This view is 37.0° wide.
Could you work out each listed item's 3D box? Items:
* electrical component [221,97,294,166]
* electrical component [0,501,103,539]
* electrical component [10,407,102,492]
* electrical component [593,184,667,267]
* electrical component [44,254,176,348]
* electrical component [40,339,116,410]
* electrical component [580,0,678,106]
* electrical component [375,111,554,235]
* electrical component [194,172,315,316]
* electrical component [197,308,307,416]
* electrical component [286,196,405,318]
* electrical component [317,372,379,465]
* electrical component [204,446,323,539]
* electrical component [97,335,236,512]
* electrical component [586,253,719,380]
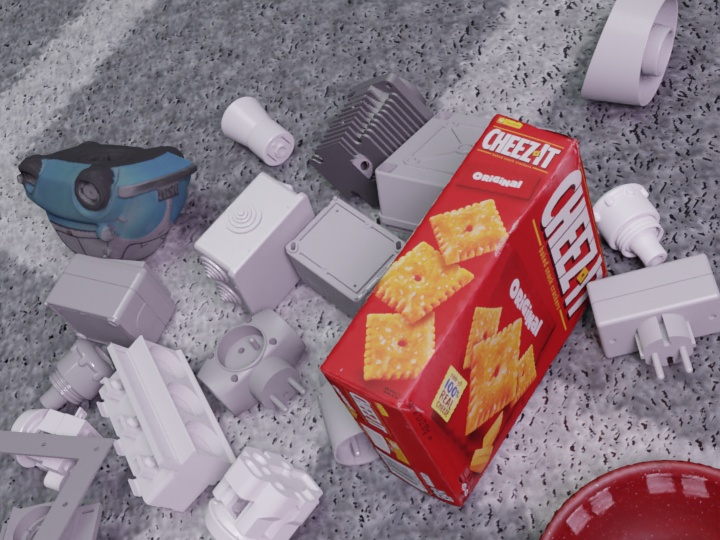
[{"bbox_3d":[-0.091,-0.124,0.984,0.044,0.044,0.065,-42,56,-10],"label":"electrical component"},{"bbox_3d":[-0.222,0.203,0.782,0.081,0.063,0.042,-14,39,13],"label":"electrical component"},{"bbox_3d":[-0.243,0.138,0.852,0.055,0.048,0.066,14,62,21],"label":"electrical component"},{"bbox_3d":[0.202,-0.029,0.792,0.048,0.048,0.062,-29,57,1],"label":"electrical component"},{"bbox_3d":[-0.214,0.025,0.910,0.096,0.061,0.061,11,61,28],"label":"electrical component"},{"bbox_3d":[-0.234,0.091,0.884,0.062,0.048,0.048,-42,51,-2],"label":"electrical component"},{"bbox_3d":[0.215,-0.181,0.865,0.064,0.099,0.099,19,65,25],"label":"electrical component"},{"bbox_3d":[0.085,-0.071,0.840,0.109,0.056,0.108,15,42,31],"label":"electrical component"},{"bbox_3d":[-0.080,-0.019,0.865,0.048,0.099,0.099,33,72,24],"label":"electrical component"},{"bbox_3d":[-0.073,0.079,0.824,0.077,0.044,0.079,-44,52,-12],"label":"electrical component"},{"bbox_3d":[0.000,0.000,0.846,0.096,0.061,0.061,35,74,29],"label":"electrical component"},{"bbox_3d":[-0.008,0.097,0.786,0.043,0.043,0.081,-24,51,5],"label":"electrical component"},{"bbox_3d":[-0.071,0.164,0.746,0.057,0.078,0.058,-53,51,8],"label":"electrical component"},{"bbox_3d":[-0.150,0.117,0.814,0.063,0.079,0.121,-47,49,14],"label":"electrical component"},{"bbox_3d":[0.207,0.040,0.736,0.083,0.047,0.075,-15,52,12],"label":"electrical component"}]
